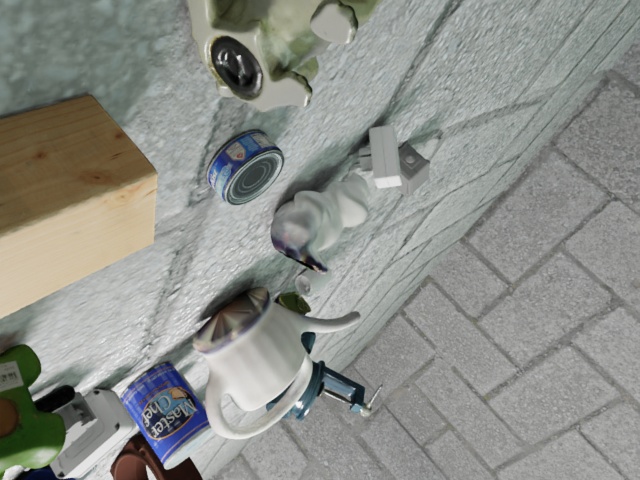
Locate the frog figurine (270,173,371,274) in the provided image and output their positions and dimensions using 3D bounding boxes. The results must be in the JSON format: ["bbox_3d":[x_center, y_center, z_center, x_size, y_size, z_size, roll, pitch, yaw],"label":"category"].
[{"bbox_3d":[0.002,-0.038,0.764,0.123,0.160,0.135,22,-9,29],"label":"frog figurine"}]

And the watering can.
[{"bbox_3d":[-0.077,0.177,0.912,0.353,0.221,0.103,-42,22,-33],"label":"watering can"}]
